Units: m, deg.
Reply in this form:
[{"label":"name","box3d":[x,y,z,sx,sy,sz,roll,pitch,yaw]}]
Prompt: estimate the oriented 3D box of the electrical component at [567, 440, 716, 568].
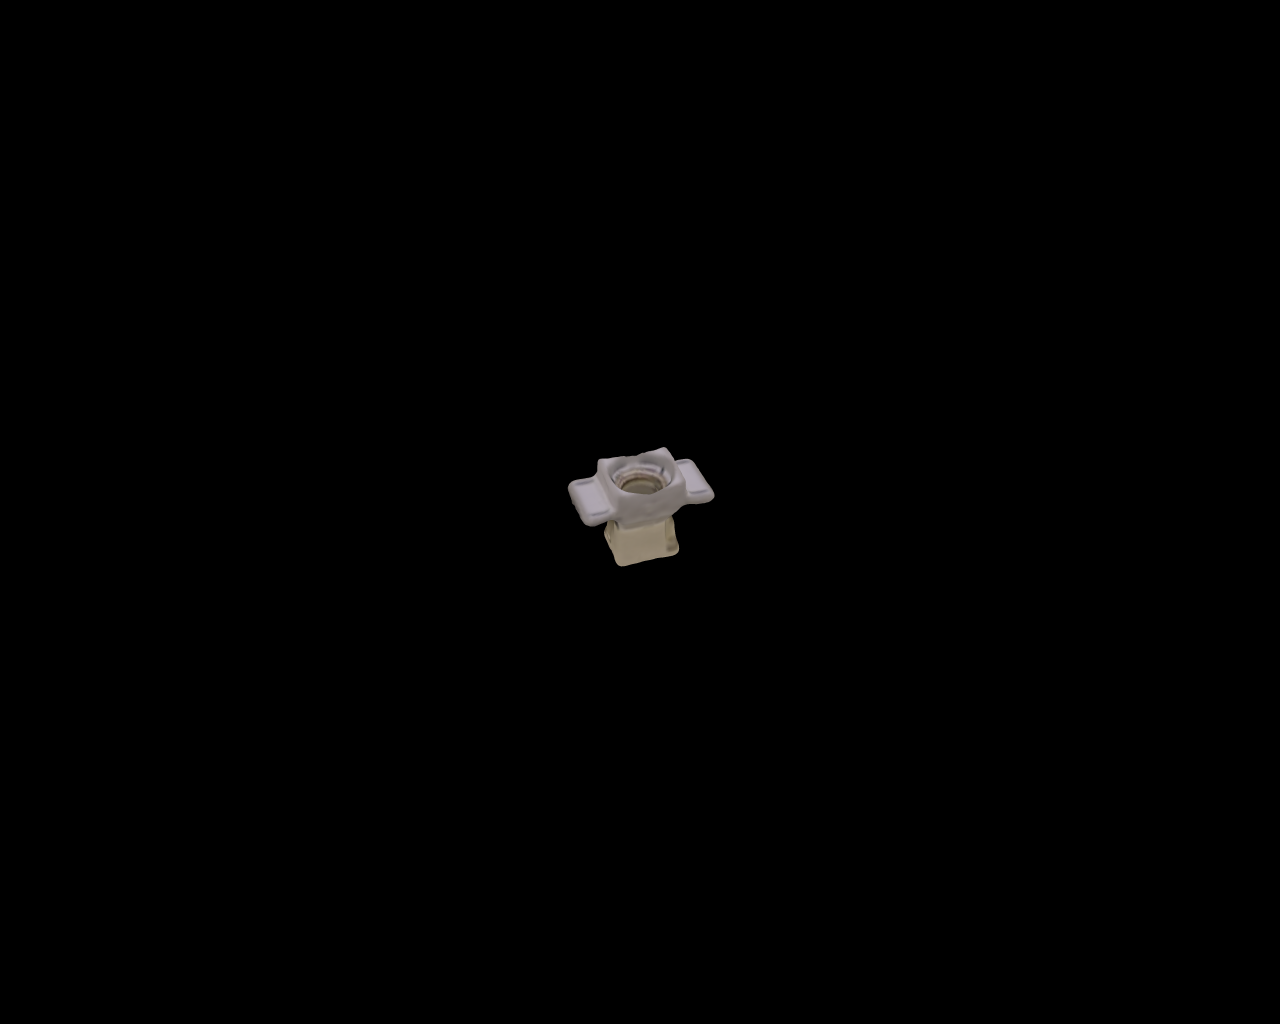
[{"label":"electrical component","box3d":[0.001,-0.003,0.650,0.081,0.063,0.042,-11,39,-13]}]
